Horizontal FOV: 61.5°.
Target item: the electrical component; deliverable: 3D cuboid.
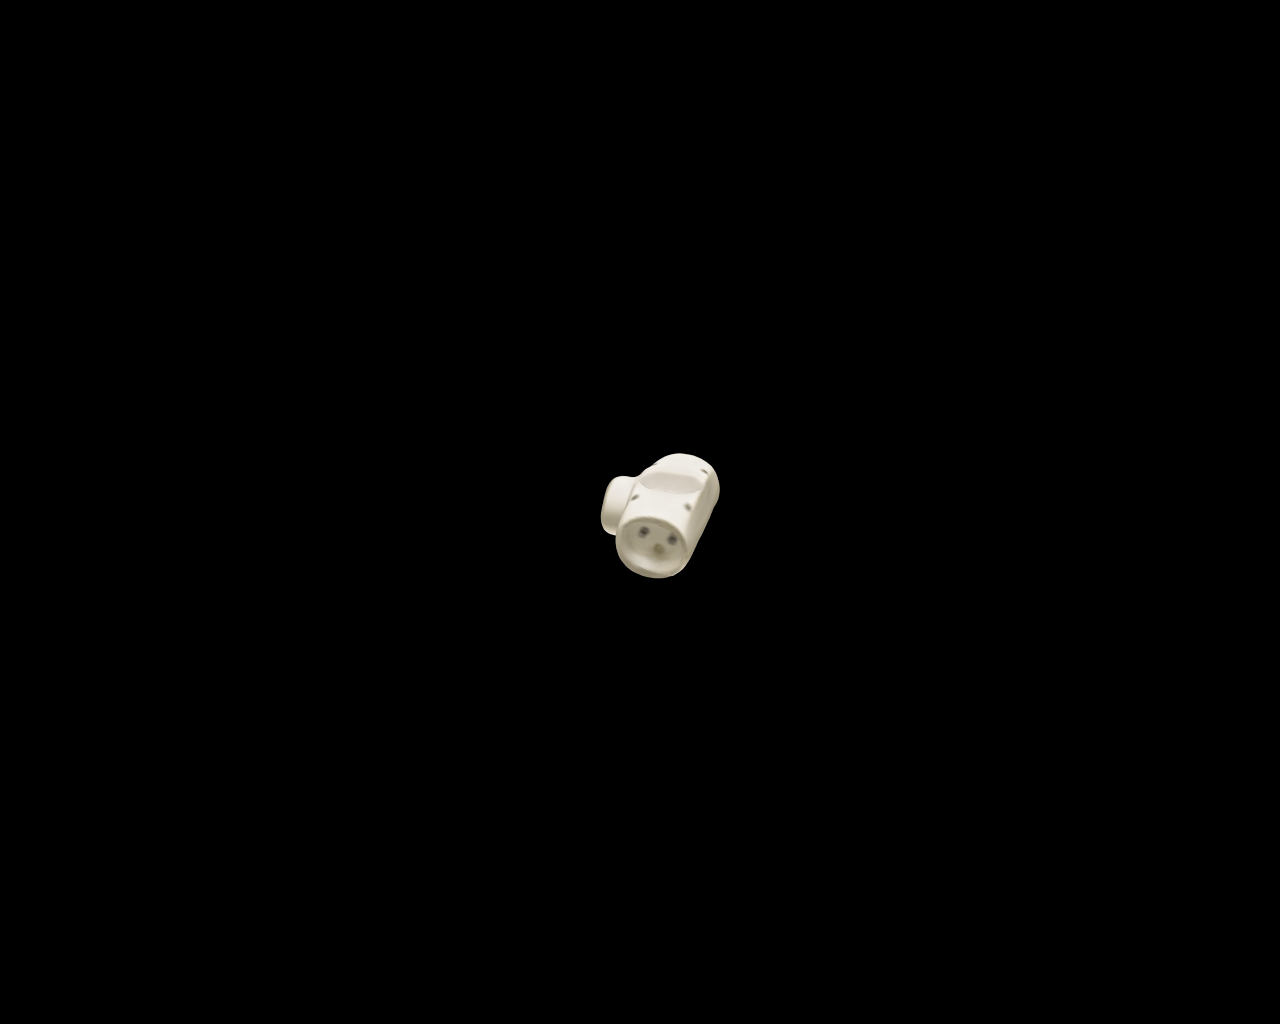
[{"bbox_3d":[0.001,-0.003,0.650,0.079,0.043,0.077,10,35,15],"label":"electrical component"}]
